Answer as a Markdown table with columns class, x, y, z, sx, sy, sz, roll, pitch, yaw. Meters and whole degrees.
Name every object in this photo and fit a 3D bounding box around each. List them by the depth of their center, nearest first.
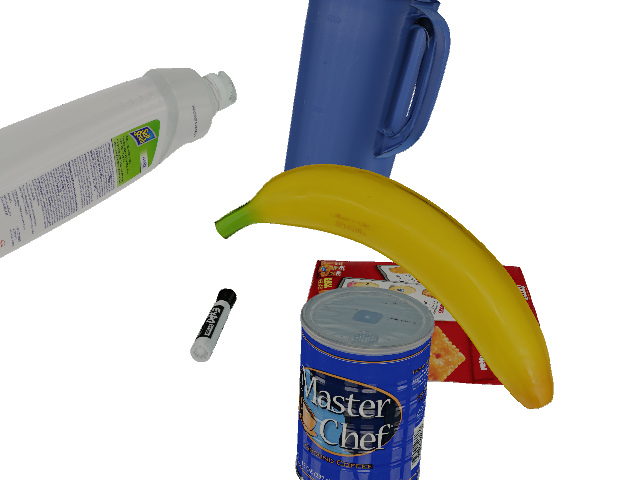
| class | x | y | z | sx | sy | sz | roll | pitch | yaw |
| --- | --- | --- | --- | --- | --- | --- | --- | --- | --- |
| banana | 0.046 | 0.012 | 0.557 | 0.198 | 0.070 | 0.037 | 29 | 15 | 6 |
| bleach bottle | -0.179 | -0.068 | 0.839 | 0.250 | 0.068 | 0.103 | -28 | -26 | -23 |
| coffee can | 0.033 | 0.121 | 0.842 | 0.103 | 0.140 | 0.103 | 2 | 23 | -1 |
| marker | -0.099 | 0.077 | 1.001 | 0.020 | 0.020 | 0.121 | 0 | 23 | 8 |
| cracker box | 0.094 | 0.078 | 1.037 | 0.214 | 0.072 | 0.164 | 2 | 18 | 4 |
| pitcher | 0.040 | -0.143 | 1.097 | 0.145 | 0.243 | 0.149 | 11 | 17 | -2 |
